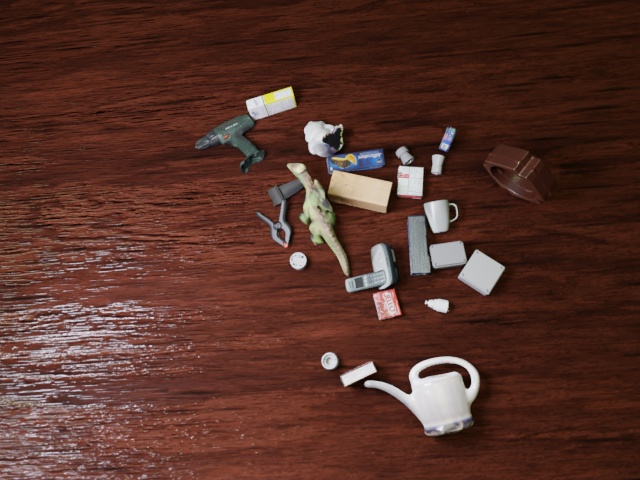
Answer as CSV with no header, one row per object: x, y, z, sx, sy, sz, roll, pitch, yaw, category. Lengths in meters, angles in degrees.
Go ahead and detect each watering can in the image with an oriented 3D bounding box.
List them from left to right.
0.326,0.486,1.571,0.347,0.227,0.103,-14,-16,1,watering can

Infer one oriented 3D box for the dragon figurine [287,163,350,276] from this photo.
0.005,-0.086,1.700,0.122,0.415,0.239,-29,-18,-7,dragon figurine

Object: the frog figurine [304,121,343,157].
0.003,-0.366,1.862,0.160,0.139,0.120,15,-26,45,frog figurine
